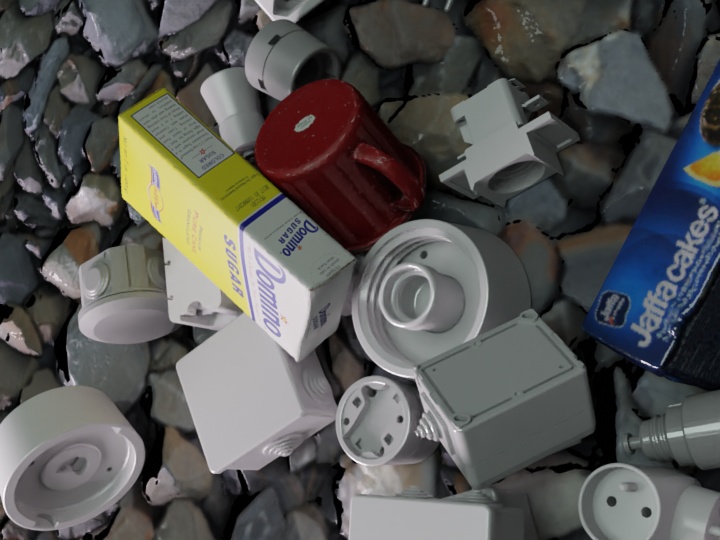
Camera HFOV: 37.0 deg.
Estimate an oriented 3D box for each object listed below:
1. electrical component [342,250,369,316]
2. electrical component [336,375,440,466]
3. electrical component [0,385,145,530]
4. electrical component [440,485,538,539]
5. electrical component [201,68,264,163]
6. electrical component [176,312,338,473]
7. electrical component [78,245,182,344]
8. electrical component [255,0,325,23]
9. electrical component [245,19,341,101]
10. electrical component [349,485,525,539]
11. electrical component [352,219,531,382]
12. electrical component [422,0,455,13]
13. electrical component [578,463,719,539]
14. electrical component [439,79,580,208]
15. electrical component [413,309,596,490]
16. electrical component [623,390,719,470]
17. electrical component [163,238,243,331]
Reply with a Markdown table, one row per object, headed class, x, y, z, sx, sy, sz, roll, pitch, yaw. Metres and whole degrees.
| class | x | y | z | sx | sy | sz | roll | pitch | yaw |
| --- | --- | --- | --- | --- | --- | --- | --- | --- | --- |
| electrical component | 0.000 | 0.000 | 0.724 | 0.061 | 0.035 | 0.035 | -47 | 58 | 15 |
| electrical component | 0.020 | 0.097 | 0.681 | 0.055 | 0.047 | 0.055 | -8 | 75 | 33 |
| electrical component | -0.224 | 0.136 | 0.810 | 0.108 | 0.108 | 0.060 | -53 | 50 | 14 |
| electrical component | 0.062 | 0.180 | 0.633 | 0.100 | 0.048 | 0.099 | -23 | 67 | 29 |
| electrical component | -0.090 | -0.113 | 0.809 | 0.044 | 0.044 | 0.065 | -28 | 70 | 27 |
| electrical component | -0.070 | 0.083 | 0.747 | 0.100 | 0.048 | 0.099 | -36 | 62 | 24 |
| electrical component | -0.173 | 0.020 | 0.814 | 0.080 | 0.080 | 0.051 | -27 | 61 | 28 |
| electrical component | -0.062 | -0.235 | 0.800 | 0.047 | 0.083 | 0.075 | -32 | 25 | 26 |
| electrical component | -0.047 | -0.146 | 0.778 | 0.047 | 0.055 | 0.055 | 35 | 100 | 31 |
| electrical component | 0.042 | 0.169 | 0.587 | 0.100 | 0.048 | 0.099 | -4 | 78 | 34 |
| electrical component | 0.045 | 0.020 | 0.673 | 0.108 | 0.060 | 0.108 | -8 | 75 | 33 |
| electrical component | 0.064 | -0.207 | 0.713 | 0.138 | 0.052 | 0.073 | 24 | 94 | 37 |
| electrical component | 0.164 | 0.128 | 0.555 | 0.079 | 0.077 | 0.044 | 12 | 86 | 36 |
| electrical component | 0.090 | -0.081 | 0.675 | 0.081 | 0.042 | 0.063 | -29 | 61 | 26 |
| electrical component | 0.077 | 0.078 | 0.611 | 0.096 | 0.061 | 0.061 | -25 | 37 | -9 |
| electrical component | 0.180 | 0.087 | 0.576 | 0.078 | 0.040 | 0.040 | -17 | 71 | 31 |
| electrical component | -0.105 | -0.006 | 0.785 | 0.050 | 0.056 | 0.089 | -18 | 70 | 30 |
